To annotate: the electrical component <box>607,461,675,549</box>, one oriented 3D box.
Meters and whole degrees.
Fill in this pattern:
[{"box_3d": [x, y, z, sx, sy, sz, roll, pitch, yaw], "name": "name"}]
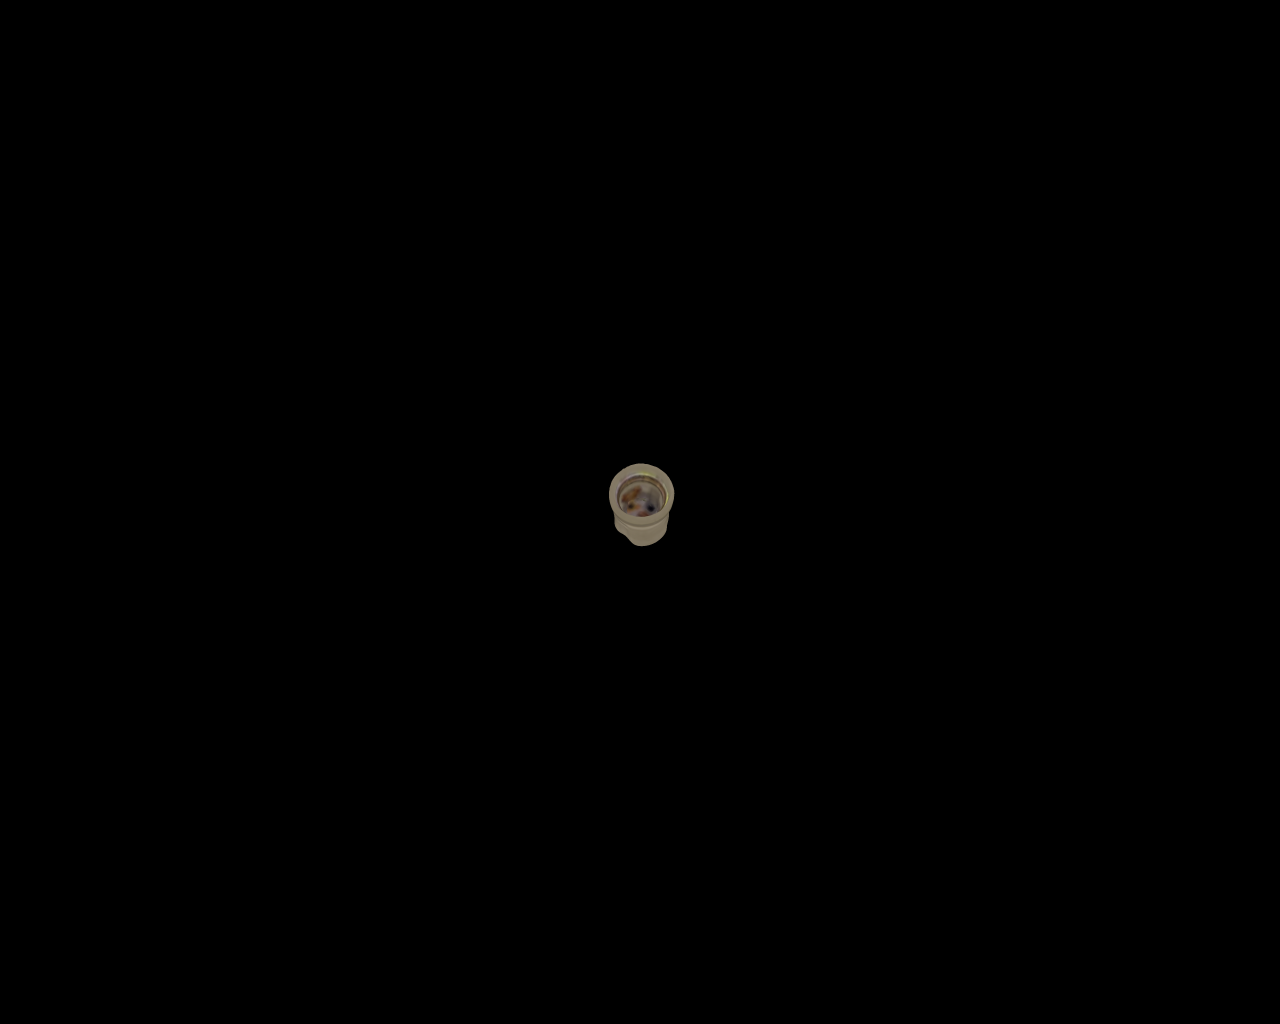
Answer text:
[{"box_3d": [0.001, -0.003, 0.650, 0.040, 0.040, 0.046, 0, -28, 0], "name": "electrical component"}]
